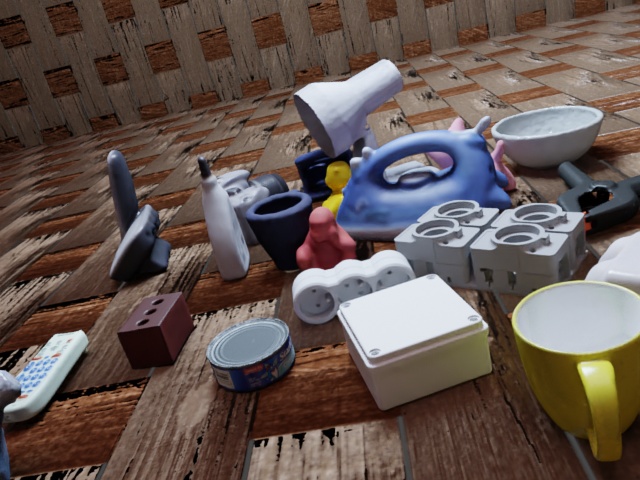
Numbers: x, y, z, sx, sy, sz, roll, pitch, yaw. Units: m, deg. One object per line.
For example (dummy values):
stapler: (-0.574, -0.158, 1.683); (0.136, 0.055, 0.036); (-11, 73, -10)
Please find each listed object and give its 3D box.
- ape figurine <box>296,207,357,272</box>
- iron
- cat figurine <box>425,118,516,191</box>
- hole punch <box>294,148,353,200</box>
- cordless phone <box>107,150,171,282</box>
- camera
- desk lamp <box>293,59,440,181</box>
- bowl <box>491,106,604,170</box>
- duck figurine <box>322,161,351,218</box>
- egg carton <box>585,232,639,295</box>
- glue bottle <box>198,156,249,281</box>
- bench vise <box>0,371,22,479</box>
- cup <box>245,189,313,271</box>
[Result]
ape figurine: (0.007, 0.003, 0.730); (0.077, 0.092, 0.076); (-4, 24, 23)
iron: (0.127, -0.084, 0.798); (0.257, 0.142, 0.119); (-7, 23, 17)
cat figurine: (0.224, -0.125, 0.868); (0.127, 0.118, 0.067); (7, 30, 41)
hole punch: (0.009, -0.132, 1.049); (0.108, 0.091, 0.101); (-13, 22, 3)
cordless phone: (-0.306, -0.040, 0.895); (0.094, 0.185, 0.147); (-18, 23, -9)
camera: (-0.112, -0.070, 0.961); (0.137, 0.101, 0.142); (-29, 26, -31)
desk lamp: (0.076, -0.178, 0.957); (0.203, 0.214, 0.117); (-20, 23, -14)
bowl: (0.365, -0.157, 0.918); (0.167, 0.075, 0.167); (-12, 22, 5)
duck figurine: (0.035, -0.084, 0.925); (0.077, 0.086, 0.104); (-11, 23, 8)
egg carton: (0.306, 0.044, 0.483); (0.149, 0.069, 0.107); (8, 31, 43)
glue bottle: (-0.139, -0.034, 0.796); (0.037, 0.173, 0.078); (-13, 22, 4)
bench vise: (-0.367, 0.142, 0.453); (0.121, 0.220, 0.208); (6, 30, 40)
cup: (-0.043, -0.013, 0.793); (0.091, 0.095, 0.118); (-6, 24, 20)
